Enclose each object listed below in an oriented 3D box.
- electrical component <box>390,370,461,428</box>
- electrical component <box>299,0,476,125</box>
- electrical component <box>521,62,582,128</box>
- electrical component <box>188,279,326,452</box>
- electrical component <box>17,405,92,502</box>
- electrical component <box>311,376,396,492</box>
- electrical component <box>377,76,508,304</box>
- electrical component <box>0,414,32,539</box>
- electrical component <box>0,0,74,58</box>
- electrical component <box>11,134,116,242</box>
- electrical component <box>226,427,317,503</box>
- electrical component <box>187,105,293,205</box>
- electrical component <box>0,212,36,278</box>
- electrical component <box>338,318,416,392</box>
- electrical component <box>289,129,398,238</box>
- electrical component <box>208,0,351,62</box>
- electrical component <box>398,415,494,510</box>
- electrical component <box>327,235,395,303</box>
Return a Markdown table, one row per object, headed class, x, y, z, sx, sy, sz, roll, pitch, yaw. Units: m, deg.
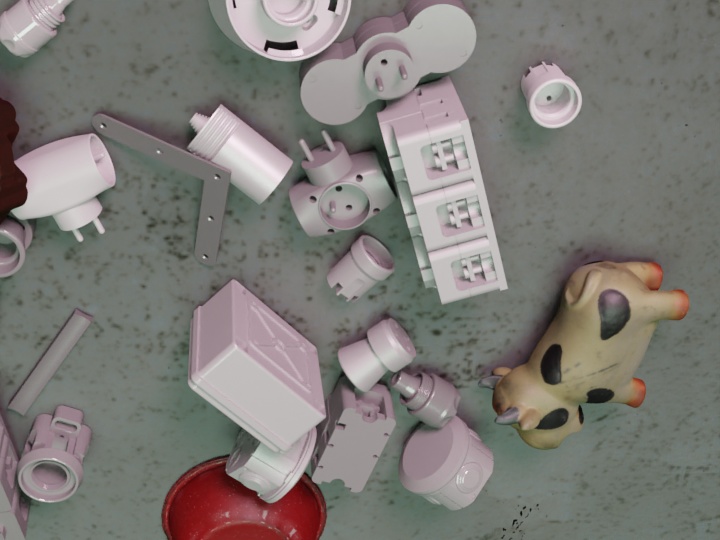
| class | x | y | z | sx | sy | sz | roll | pitch | yaw |
| --- | --- | --- | --- | --- | --- | --- | --- | --- | --- |
| electrical component | 0.056 | 0.112 | 0.969 | 0.062 | 0.043 | 0.043 | 32 | 113 | -20 |
| electrical component | 0.020 | -0.150 | 0.790 | 0.138 | 0.073 | 0.052 | -25 | 120 | 10 |
| electrical component | 0.145 | -0.136 | 0.827 | 0.040 | 0.046 | 0.040 | -2 | 121 | -4 |
| electrical component | -0.086 | 0.079 | 0.898 | 0.056 | 0.108 | 0.109 | -41 | 116 | 15 |
| electrical component | -0.275 | 0.170 | 0.964 | 0.058 | 0.057 | 0.078 | 20 | 117 | -16 |
| electrical component | -0.008 | 0.146 | 0.976 | 0.050 | 0.055 | 0.089 | 16 | 118 | -15 |
| electrical component | 0.063 | -0.060 | 0.839 | 0.062 | 0.089 | 0.150 | -16 | 121 | 4 |
| electrical component | -0.353 | 0.183 | 0.944 | 0.089 | 0.061 | 0.150 | -5 | 133 | -3 |
| electrical component | -0.230 | -0.181 | 0.771 | 0.061 | 0.035 | 0.035 | -34 | 118 | 12 |
| electrical component | -0.227 | -0.058 | 0.840 | 0.077 | 0.043 | 0.079 | -20 | 120 | 6 |
| electrical component | -0.079 | 0.163 | 0.967 | 0.051 | 0.080 | 0.080 | 34 | 112 | -17 |
| electrical component | -0.097 | -0.092 | 0.830 | 0.081 | 0.043 | 0.043 | 38 | 111 | -12 |
| electrical component | -0.282 | -0.027 | 0.846 | 0.045 | 0.055 | 0.045 | -3 | 121 | -4 |
| electrical component | 0.015 | 0.074 | 0.941 | 0.055 | 0.045 | 0.045 | -35 | 118 | 14 |
| electrical component | -0.021 | -0.074 | 0.849 | 0.077 | 0.044 | 0.079 | -24 | 120 | 9 |
| electrical component | -0.057 | -0.198 | 0.774 | 0.099 | 0.064 | 0.099 | -6 | 113 | -14 |
| electrical component | 0.079 | 0.177 | 0.990 | 0.080 | 0.080 | 0.051 | -41 | 121 | 18 |
| electrical component | 0.000 | 0.000 | 0.899 | 0.040 | 0.040 | 0.046 | 35 | 118 | -23 |
